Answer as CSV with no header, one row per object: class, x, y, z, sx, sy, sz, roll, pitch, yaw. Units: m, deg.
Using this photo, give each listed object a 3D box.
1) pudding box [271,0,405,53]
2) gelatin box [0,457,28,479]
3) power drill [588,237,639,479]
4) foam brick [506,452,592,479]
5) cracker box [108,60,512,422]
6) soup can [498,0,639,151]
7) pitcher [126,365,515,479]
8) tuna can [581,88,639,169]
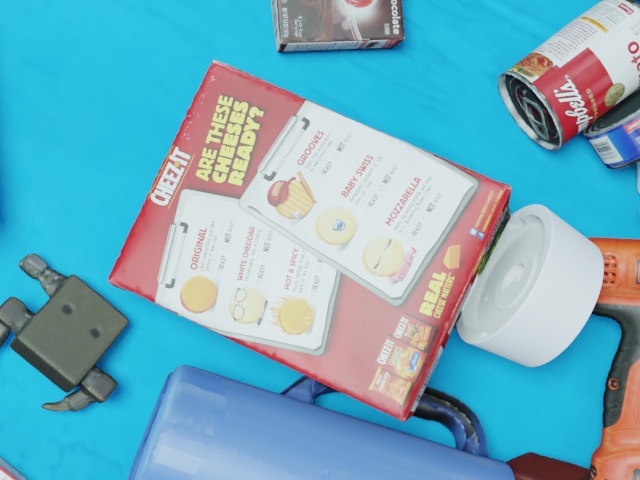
pudding box,0.009,-0.190,0.750,0.090,0.039,0.113,-4,90,-10
gelatin box,-0.240,0.174,0.713,0.089,0.030,0.073,40,82,-8
power drill,0.267,0.091,0.753,0.185,0.057,0.187,4,90,24
foam brick,0.156,0.197,0.755,0.052,0.051,0.078,-8,104,-51
cracker box,-0.005,0.001,0.704,0.214,0.072,0.164,24,85,11
soup can,0.188,-0.120,0.765,0.102,0.068,0.068,-36,96,-7
pitcher,0.000,0.164,0.714,0.242,0.149,0.145,21,102,-6
tuna can,0.233,-0.088,0.765,0.086,0.086,0.034,-37,98,-8
